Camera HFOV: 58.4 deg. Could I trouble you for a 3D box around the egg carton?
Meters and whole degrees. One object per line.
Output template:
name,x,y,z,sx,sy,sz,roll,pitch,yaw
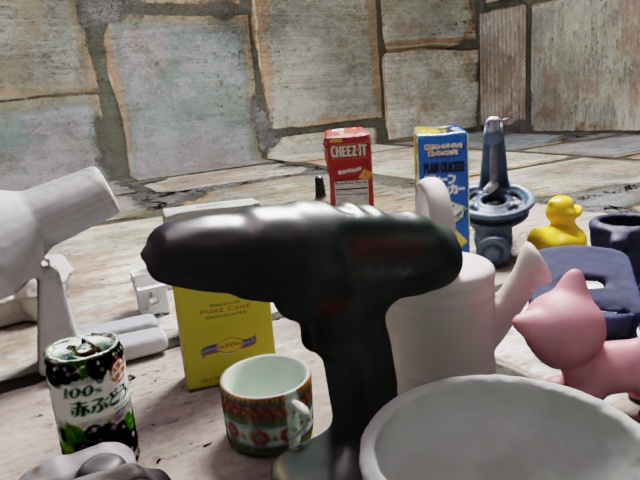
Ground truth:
egg carton,-0.419,0.068,0.823,0.107,0.069,0.150,-7,14,-11

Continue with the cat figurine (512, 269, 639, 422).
cat figurine,0.220,0.083,0.462,0.127,0.118,0.067,-1,15,13

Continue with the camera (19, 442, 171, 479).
camera,-0.136,0.168,0.275,0.137,0.101,0.142,-15,17,-35

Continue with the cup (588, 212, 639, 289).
cup,0.371,0.023,0.695,0.091,0.095,0.118,6,18,36

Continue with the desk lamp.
desk lamp,-0.289,0.034,0.622,0.204,0.214,0.117,-12,16,-25

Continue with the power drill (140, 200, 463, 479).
power drill,0.005,0.071,0.392,0.230,0.208,0.075,-14,17,-34

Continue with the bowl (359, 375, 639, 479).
bowl,0.107,0.148,0.328,0.167,0.075,0.167,-4,14,1

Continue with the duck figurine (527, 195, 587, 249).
duck figurine,0.377,-0.027,0.910,0.105,0.086,0.077,-10,15,-22

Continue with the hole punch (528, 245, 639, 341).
hole punch,0.272,0.060,0.590,0.108,0.091,0.101,-1,15,13

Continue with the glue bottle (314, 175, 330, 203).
glue bottle,0.007,0.003,0.734,0.037,0.173,0.078,1,16,22

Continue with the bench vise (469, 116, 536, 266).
bench vise,0.264,-0.087,0.910,0.121,0.220,0.207,-5,14,0

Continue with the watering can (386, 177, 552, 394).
watering can,0.112,0.039,0.513,0.173,0.194,0.100,-10,15,-19
